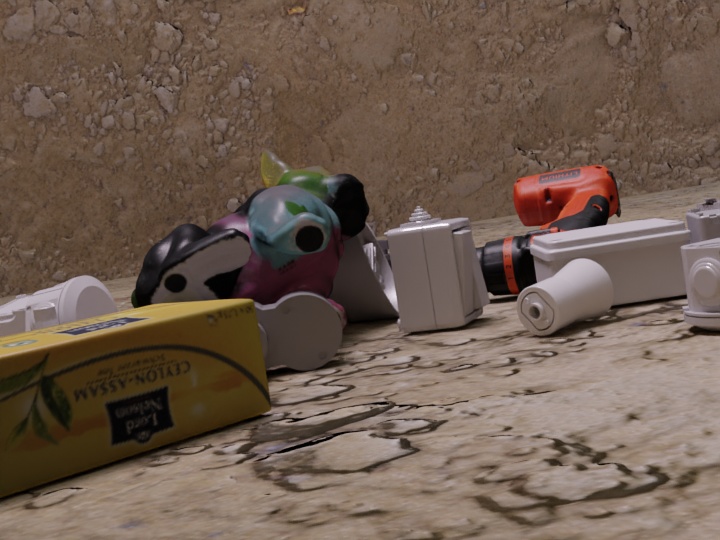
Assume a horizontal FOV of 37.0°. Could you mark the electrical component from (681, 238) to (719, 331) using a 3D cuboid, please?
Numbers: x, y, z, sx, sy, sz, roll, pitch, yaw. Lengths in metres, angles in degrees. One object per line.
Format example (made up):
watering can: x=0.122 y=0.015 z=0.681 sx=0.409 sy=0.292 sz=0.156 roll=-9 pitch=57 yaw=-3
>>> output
electrical component: x=0.234 y=0.006 z=0.646 sx=0.080 sy=0.051 sz=0.080 roll=-9 pitch=4 yaw=1

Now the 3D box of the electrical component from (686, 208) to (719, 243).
electrical component: x=0.285 y=-0.018 z=0.806 sx=0.062 sy=0.061 sz=0.096 roll=-8 pitch=4 yaw=11

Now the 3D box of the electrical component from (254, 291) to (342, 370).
electrical component: x=-0.080 y=0.049 z=0.725 sx=0.138 sy=0.052 sz=0.074 roll=-9 pitch=4 yaw=-4

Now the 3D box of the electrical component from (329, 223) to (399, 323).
electrical component: x=0.000 y=0.000 z=0.966 sx=0.064 sy=0.099 sz=0.099 roll=-14 pitch=2 yaw=19

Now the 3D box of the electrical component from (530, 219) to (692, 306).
electrical component: x=0.197 y=-0.004 z=0.849 sx=0.109 sy=0.056 sz=0.108 roll=-9 pitch=4 yaw=3

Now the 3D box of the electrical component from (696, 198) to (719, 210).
electrical component: x=0.341 y=-0.035 z=0.916 sx=0.079 sy=0.063 sz=0.121 roll=-10 pitch=4 yaw=-18

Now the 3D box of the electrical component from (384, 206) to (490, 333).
electrical component: x=0.062 y=-0.004 z=0.846 sx=0.061 sy=0.096 sz=0.062 roll=-7 pitch=4 yaw=22

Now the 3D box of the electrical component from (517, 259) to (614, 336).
electrical component: x=0.138 y=0.021 z=0.737 sx=0.044 sy=0.044 sz=0.065 roll=-5 pitch=10 yaw=46

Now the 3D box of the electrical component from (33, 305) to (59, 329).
electrical component: x=-0.251 y=0.060 z=0.871 sx=0.048 sy=0.062 sz=0.048 roll=-9 pitch=4 yaw=1

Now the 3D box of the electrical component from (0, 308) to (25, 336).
electrical component: x=-0.295 y=0.061 z=1.014 sx=0.089 sy=0.055 sz=0.050 roll=-7 pitch=4 yaw=22

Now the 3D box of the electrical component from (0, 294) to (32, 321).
electrical component: x=-0.341 y=0.063 z=1.102 sx=0.062 sy=0.061 sz=0.096 roll=-8 pitch=12 yaw=16

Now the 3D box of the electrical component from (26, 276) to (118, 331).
electrical component: x=-0.249 y=0.048 z=0.936 sx=0.051 sy=0.080 sz=0.080 roll=-13 pitch=2 yaw=21

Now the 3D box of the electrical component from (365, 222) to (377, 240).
electrical component: x=-0.029 y=-0.015 z=1.190 sx=0.108 sy=0.108 sz=0.060 roll=-7 pitch=-2 yaw=29
